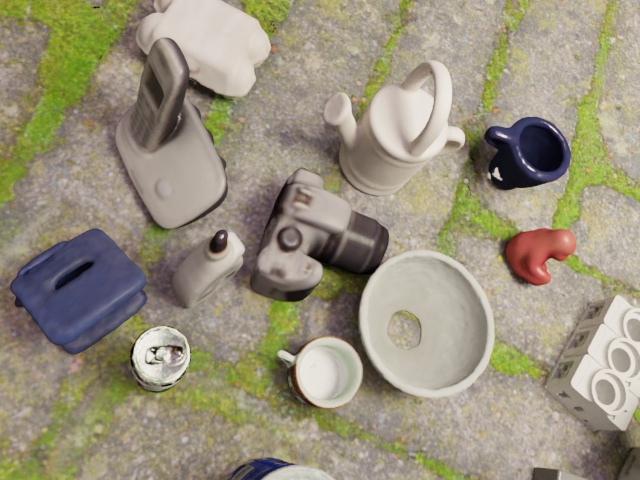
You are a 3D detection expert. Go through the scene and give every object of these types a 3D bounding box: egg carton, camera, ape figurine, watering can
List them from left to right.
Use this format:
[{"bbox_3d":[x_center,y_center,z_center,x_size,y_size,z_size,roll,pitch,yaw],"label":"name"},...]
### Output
[{"bbox_3d":[-0.141,-0.240,0.698,0.150,0.069,0.107,25,67,-9],"label":"egg carton"},{"bbox_3d":[0.006,0.002,0.650,0.137,0.100,0.143,21,68,-10],"label":"camera"},{"bbox_3d":[0.091,-0.130,0.669,0.173,0.193,0.101,-17,78,-21],"label":"watering can"},{"bbox_3d":[0.293,0.013,0.743,0.076,0.092,0.078,42,66,-1],"label":"ape figurine"}]

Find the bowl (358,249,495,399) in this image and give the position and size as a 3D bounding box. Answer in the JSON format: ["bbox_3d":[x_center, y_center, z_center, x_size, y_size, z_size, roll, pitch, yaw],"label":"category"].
[{"bbox_3d":[0.112,0.101,0.667,0.168,0.074,0.167,5,71,-16],"label":"bowl"}]

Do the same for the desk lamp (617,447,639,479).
[{"bbox_3d":[0.444,0.277,0.640,0.203,0.213,0.118,46,66,1],"label":"desk lamp"}]

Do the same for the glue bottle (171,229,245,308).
[{"bbox_3d":[-0.107,0.021,0.569,0.078,0.173,0.037,-36,86,-24],"label":"glue bottle"}]

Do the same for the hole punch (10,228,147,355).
[{"bbox_3d":[-0.238,0.047,0.564,0.109,0.091,0.101,-40,88,-24],"label":"hole punch"}]

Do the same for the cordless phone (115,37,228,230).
[{"bbox_3d":[-0.149,-0.104,0.589,0.094,0.184,0.147,-28,83,-23],"label":"cordless phone"}]

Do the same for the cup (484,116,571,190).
[{"bbox_3d":[0.259,-0.110,0.770,0.118,0.094,0.092,18,68,-11],"label":"cup"}]
